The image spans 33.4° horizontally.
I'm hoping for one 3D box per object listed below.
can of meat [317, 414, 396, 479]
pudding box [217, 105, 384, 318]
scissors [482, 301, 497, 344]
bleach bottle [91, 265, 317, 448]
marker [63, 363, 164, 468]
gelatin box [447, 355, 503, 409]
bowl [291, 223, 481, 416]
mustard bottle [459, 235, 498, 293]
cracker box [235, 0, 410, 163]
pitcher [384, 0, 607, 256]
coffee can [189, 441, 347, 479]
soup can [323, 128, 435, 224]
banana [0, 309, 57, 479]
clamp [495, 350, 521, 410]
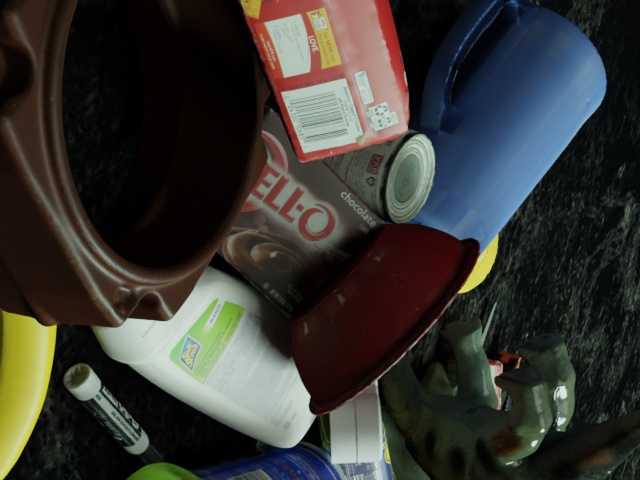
[{"bbox_3d":[0.028,0.169,0.896,0.057,0.102,0.084,-13,124,-2],"label":"can of meat"},{"bbox_3d":[-0.029,-0.020,0.696,0.090,0.039,0.113,-46,114,2],"label":"pudding box"},{"bbox_3d":[0.145,0.164,1.141,0.096,0.016,0.202,-3,108,-56],"label":"scissors"},{"bbox_3d":[-0.075,0.059,0.717,0.250,0.068,0.102,45,66,-52],"label":"bleach bottle"},{"bbox_3d":[-0.132,0.119,0.700,0.020,0.020,0.121,-55,144,-24],"label":"marker"},{"bbox_3d":[0.156,0.164,1.087,0.030,0.073,0.089,4,88,-17],"label":"gelatin box"},{"bbox_3d":[0.031,0.040,0.716,0.162,0.055,0.162,-45,-174,6],"label":"bowl"},{"bbox_3d":[0.089,0.021,0.946,0.191,0.058,0.096,-27,125,-48],"label":"mustard bottle"},{"bbox_3d":[-0.008,-0.176,0.582,0.164,0.072,0.213,68,13,-46],"label":"cracker box"},{"bbox_3d":[0.122,-0.083,0.871,0.242,0.149,0.145,-51,-175,-29],"label":"pitcher"},{"bbox_3d":[-0.053,0.210,0.787,0.140,0.103,0.103,-1,106,-56],"label":"coffee can"},{"bbox_3d":[0.022,-0.055,0.764,0.068,0.102,0.068,-31,130,-46],"label":"soup can"},{"bbox_3d":[-0.177,0.052,0.587,0.069,0.037,0.198,-14,118,-32],"label":"banana"},{"bbox_3d":[0.182,0.230,1.201,0.164,0.036,0.210,-1,106,-69],"label":"clamp"}]
